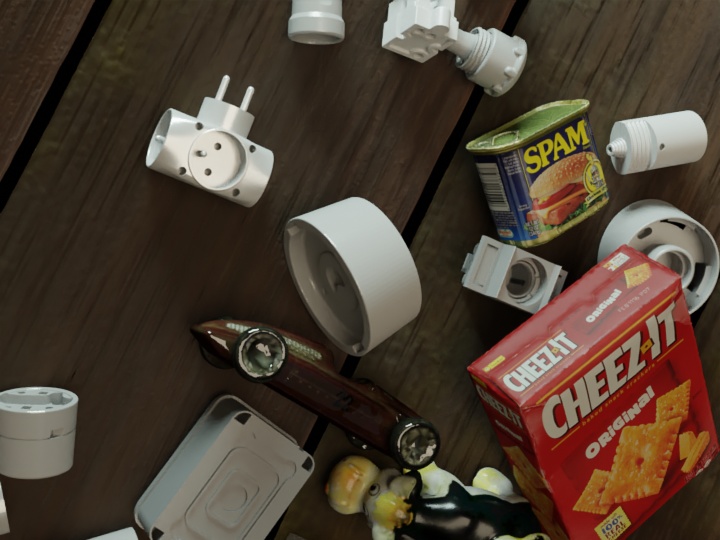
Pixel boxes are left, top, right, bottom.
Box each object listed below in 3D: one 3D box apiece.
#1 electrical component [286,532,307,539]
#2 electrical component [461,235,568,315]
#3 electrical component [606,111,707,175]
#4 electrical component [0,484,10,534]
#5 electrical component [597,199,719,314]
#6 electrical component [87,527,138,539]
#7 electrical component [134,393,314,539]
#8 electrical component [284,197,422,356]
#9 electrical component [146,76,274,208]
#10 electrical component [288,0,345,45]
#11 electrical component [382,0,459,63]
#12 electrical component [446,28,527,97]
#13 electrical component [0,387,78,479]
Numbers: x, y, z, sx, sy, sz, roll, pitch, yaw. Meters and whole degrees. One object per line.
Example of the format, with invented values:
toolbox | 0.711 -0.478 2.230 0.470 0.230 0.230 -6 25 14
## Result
electrical component | -0.034 0.230 0.807 0.066 0.055 0.048 30 85 -24
electrical component | 0.115 0.005 0.836 0.081 0.064 0.042 23 89 -24
electrical component | 0.239 -0.104 0.885 0.081 0.043 0.043 -11 101 -21
electrical component | -0.275 0.161 0.702 0.081 0.043 0.043 -11 101 -21
electrical component | 0.250 -0.007 0.905 0.099 0.064 0.099 -2 104 -10
electrical component | -0.188 0.227 0.747 0.077 0.044 0.079 -13 102 -21
electrical component | -0.098 0.154 0.769 0.078 0.057 0.113 40 81 -22
electrical component | 0.000 0.000 0.766 0.060 0.108 0.108 -28 107 -24
electrical component | -0.097 -0.093 0.743 0.077 0.044 0.079 21 88 -24
electrical component | -0.030 -0.187 0.763 0.040 0.040 0.046 2 90 -23
electrical component | 0.045 -0.189 0.784 0.048 0.066 0.055 15 71 -28
electrical component | 0.092 -0.164 0.815 0.062 0.048 0.048 24 87 -17
electrical component | -0.216 0.108 0.715 0.055 0.055 0.047 -1 101 -23
